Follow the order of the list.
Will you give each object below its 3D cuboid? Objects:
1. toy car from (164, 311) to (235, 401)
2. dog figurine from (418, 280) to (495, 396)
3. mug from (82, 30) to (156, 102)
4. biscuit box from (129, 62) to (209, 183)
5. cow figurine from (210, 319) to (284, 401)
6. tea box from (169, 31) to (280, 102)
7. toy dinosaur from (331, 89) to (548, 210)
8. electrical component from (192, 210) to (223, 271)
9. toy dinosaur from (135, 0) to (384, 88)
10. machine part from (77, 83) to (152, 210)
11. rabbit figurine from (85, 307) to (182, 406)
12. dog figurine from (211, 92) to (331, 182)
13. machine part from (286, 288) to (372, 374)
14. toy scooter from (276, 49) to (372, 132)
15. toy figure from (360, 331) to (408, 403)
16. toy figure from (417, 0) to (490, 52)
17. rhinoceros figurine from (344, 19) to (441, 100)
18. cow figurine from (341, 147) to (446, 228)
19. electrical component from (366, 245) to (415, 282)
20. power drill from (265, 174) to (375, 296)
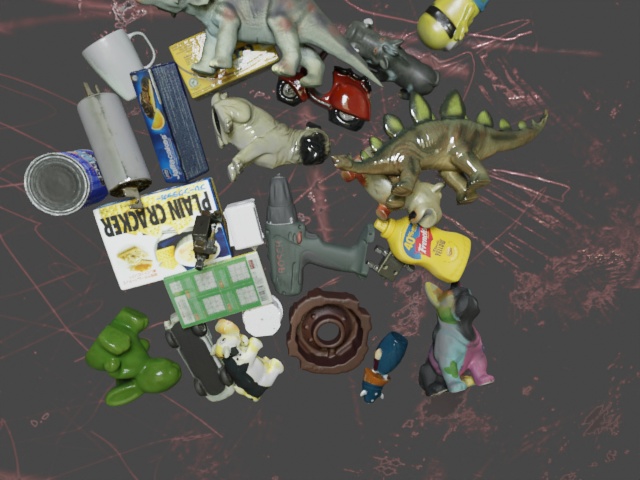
[{"bbox_3d":[-0.235,0.227,1.060,0.073,0.056,0.201,-25,101,7],"label":"toy car"},{"bbox_3d":[0.256,0.191,1.074,0.108,0.191,0.219,-3,72,-22],"label":"dog figurine"},{"bbox_3d":[-0.337,-0.304,0.938,0.109,0.081,0.107,-35,113,-14],"label":"mug"},{"bbox_3d":[-0.261,-0.201,0.941,0.059,0.063,0.202,4,118,36],"label":"biscuit box"},{"bbox_3d":[-0.154,0.230,1.031,0.167,0.068,0.098,48,63,-23],"label":"cow figurine"},{"bbox_3d":[-0.165,-0.323,0.947,0.170,0.068,0.098,-22,101,0],"label":"tea box"},{"bbox_3d":[0.234,-0.167,0.956,0.471,0.105,0.198,-6,73,-21],"label":"toy dinosaur"},{"bbox_3d":[-0.195,-0.006,0.929,0.045,0.102,0.078,1,128,-3],"label":"electrical component"},{"bbox_3d":[-0.090,-0.354,0.861,0.405,0.131,0.192,4,99,-12],"label":"toy dinosaur"},{"bbox_3d":[-0.357,-0.164,0.934,0.079,0.079,0.243,-24,84,0],"label":"machine part"},{"bbox_3d":[-0.353,0.241,1.017,0.170,0.121,0.159,36,103,-8],"label":"rabbit figurine"},{"bbox_3d":[-0.087,-0.202,0.976,0.191,0.121,0.172,-19,103,-17],"label":"dog figurine"},{"bbox_3d":[0.016,0.182,1.072,0.179,0.056,0.179,-1,102,-6],"label":"machine part"},{"bbox_3d":[0.021,-0.285,0.971,0.184,0.075,0.135,22,98,-4],"label":"toy scooter"},{"bbox_3d":[0.128,0.262,1.098,0.064,0.058,0.154,26,103,-4],"label":"toy figure"},{"bbox_3d":[0.248,-0.422,0.960,0.089,0.082,0.180,34,104,8],"label":"toy figure"},{"bbox_3d":[0.123,-0.316,0.954,0.190,0.112,0.073,28,100,-18],"label":"rhinoceros figurine"},{"bbox_3d":[0.150,-0.098,1.007,0.195,0.085,0.127,45,58,2],"label":"cow figurine"},{"bbox_3d":[0.141,0.051,1.073,0.094,0.021,0.063,28,98,-11],"label":"electrical component"},{"bbox_3d":[-0.002,-0.003,1.022,0.207,0.086,0.231,4,102,-10],"label":"power drill"}]
